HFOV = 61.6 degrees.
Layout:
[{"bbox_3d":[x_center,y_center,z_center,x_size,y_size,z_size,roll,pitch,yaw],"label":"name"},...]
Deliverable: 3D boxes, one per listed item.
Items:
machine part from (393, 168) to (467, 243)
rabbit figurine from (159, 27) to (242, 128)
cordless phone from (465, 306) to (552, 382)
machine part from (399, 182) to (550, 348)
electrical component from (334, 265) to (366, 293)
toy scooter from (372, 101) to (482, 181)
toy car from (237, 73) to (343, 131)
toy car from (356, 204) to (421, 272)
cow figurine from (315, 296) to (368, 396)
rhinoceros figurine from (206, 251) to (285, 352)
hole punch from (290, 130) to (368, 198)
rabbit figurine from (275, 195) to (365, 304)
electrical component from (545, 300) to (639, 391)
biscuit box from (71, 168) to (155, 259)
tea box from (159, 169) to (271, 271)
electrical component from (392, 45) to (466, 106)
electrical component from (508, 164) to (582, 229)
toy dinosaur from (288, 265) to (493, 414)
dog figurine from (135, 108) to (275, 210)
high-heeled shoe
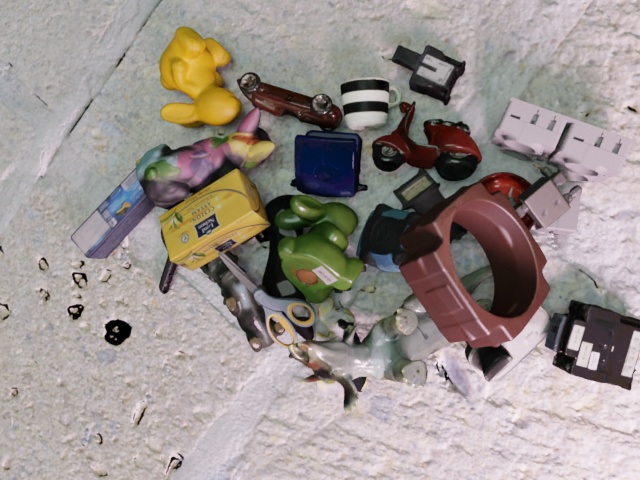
[{"bbox_3d":[0.193,-0.052,0.921,0.084,0.039,0.139,-40,78,-1],"label":"machine part"},{"bbox_3d":[-0.220,-0.272,0.977,0.162,0.122,0.173,-42,80,12],"label":"rabbit figurine"},{"bbox_3d":[0.288,0.152,0.816,0.146,0.184,0.089,-46,75,6],"label":"cordless phone"},{"bbox_3d":[0.222,0.036,0.772,0.201,0.087,0.201,-36,93,-35],"label":"machine part"},{"bbox_3d":[0.035,0.063,0.955,0.094,0.021,0.063,3,88,11],"label":"electrical component"},{"bbox_3d":[0.181,-0.174,0.910,0.184,0.075,0.135,6,64,2],"label":"toy scooter"},{"bbox_3d":[-0.057,-0.241,0.956,0.202,0.089,0.053,19,88,11],"label":"toy car"},{"bbox_3d":[0.142,0.005,0.891,0.103,0.162,0.109,21,83,-32],"label":"toy car"},{"bbox_3d":[0.038,0.178,0.925,0.098,0.068,0.167,-1,91,4],"label":"cow figurine"},{"bbox_3d":[-0.132,0.105,0.950,0.073,0.112,0.190,-31,94,-13],"label":"rhinoceros figurine"},{"bbox_3d":[0.013,-0.131,0.932,0.142,0.092,0.115,5,101,8],"label":"hole punch"},{"bbox_3d":[-0.002,-0.003,0.906,0.159,0.170,0.121,36,138,-9],"label":"rabbit figurine"},{"bbox_3d":[0.424,0.158,0.834,0.134,0.058,0.115,18,89,-6],"label":"electrical component"},{"bbox_3d":[-0.379,-0.053,1.028,0.202,0.063,0.059,-44,79,6],"label":"biscuit box"},{"bbox_3d":[-0.181,-0.032,0.919,0.170,0.068,0.098,-31,60,10],"label":"tea box"},{"bbox_3d":[0.183,-0.291,0.929,0.119,0.047,0.074,24,92,13],"label":"electrical component"},{"bbox_3d":[0.338,-0.066,0.824,0.078,0.045,0.102,40,99,-18],"label":"electrical component"},{"bbox_3d":[0.143,0.147,0.856,0.405,0.192,0.131,-20,82,-34],"label":"toy dinosaur"},{"bbox_3d":[-0.187,-0.145,0.940,0.219,0.191,0.108,-30,75,24],"label":"dog figurine"},{"bbox_3d":[-0.039,0.045,0.964,0.145,0.086,0.248,-34,100,-22],"label":"high-heeled shoe"}]
